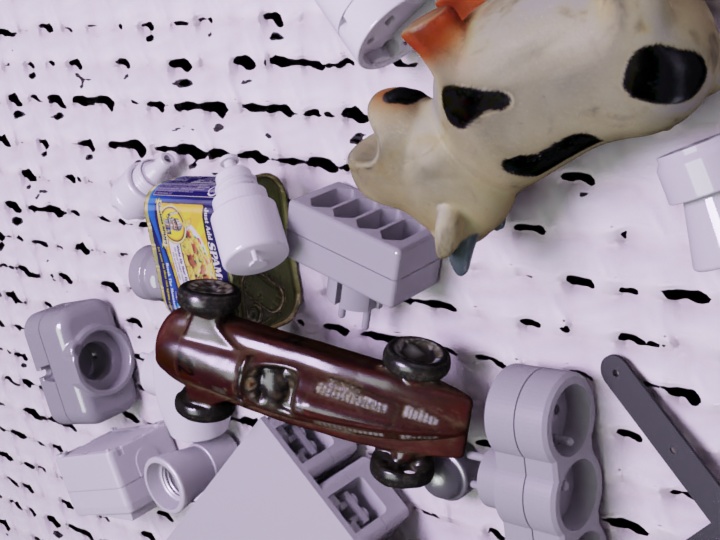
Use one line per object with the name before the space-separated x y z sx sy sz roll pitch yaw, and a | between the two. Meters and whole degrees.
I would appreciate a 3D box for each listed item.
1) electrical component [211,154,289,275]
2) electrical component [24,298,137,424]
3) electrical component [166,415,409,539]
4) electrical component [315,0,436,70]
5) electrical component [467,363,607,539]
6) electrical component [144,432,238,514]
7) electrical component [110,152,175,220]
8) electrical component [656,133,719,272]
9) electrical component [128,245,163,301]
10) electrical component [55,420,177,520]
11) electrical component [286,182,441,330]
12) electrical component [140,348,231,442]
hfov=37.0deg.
electrical component | -0.069 -0.033 0.638 0.040 0.040 0.078 -42 57 43
electrical component | -0.221 0.073 0.861 0.059 0.054 0.095 -8 101 43
electrical component | -0.055 0.181 0.752 0.105 0.060 0.186 50 132 15
electrical component | 0.008 -0.143 0.575 0.047 0.055 0.055 53 133 17
electrical component | 0.091 0.119 0.605 0.074 0.052 0.138 5 109 42
electrical component | -0.120 0.145 0.792 0.044 0.065 0.044 17 118 37
electrical component | -0.150 -0.062 0.759 0.061 0.035 0.035 -39 80 41
electrical component | 0.164 -0.032 0.487 0.045 0.045 0.055 -20 92 44
electrical component | -0.136 0.004 0.770 0.046 0.040 0.040 7 111 33
electrical component | -0.196 0.164 0.869 0.096 0.062 0.061 -14 97 43
electrical component | 0.000 0.000 0.642 0.083 0.047 0.075 26 123 31
electrical component | -0.135 0.079 0.795 0.079 0.043 0.077 10 113 39
